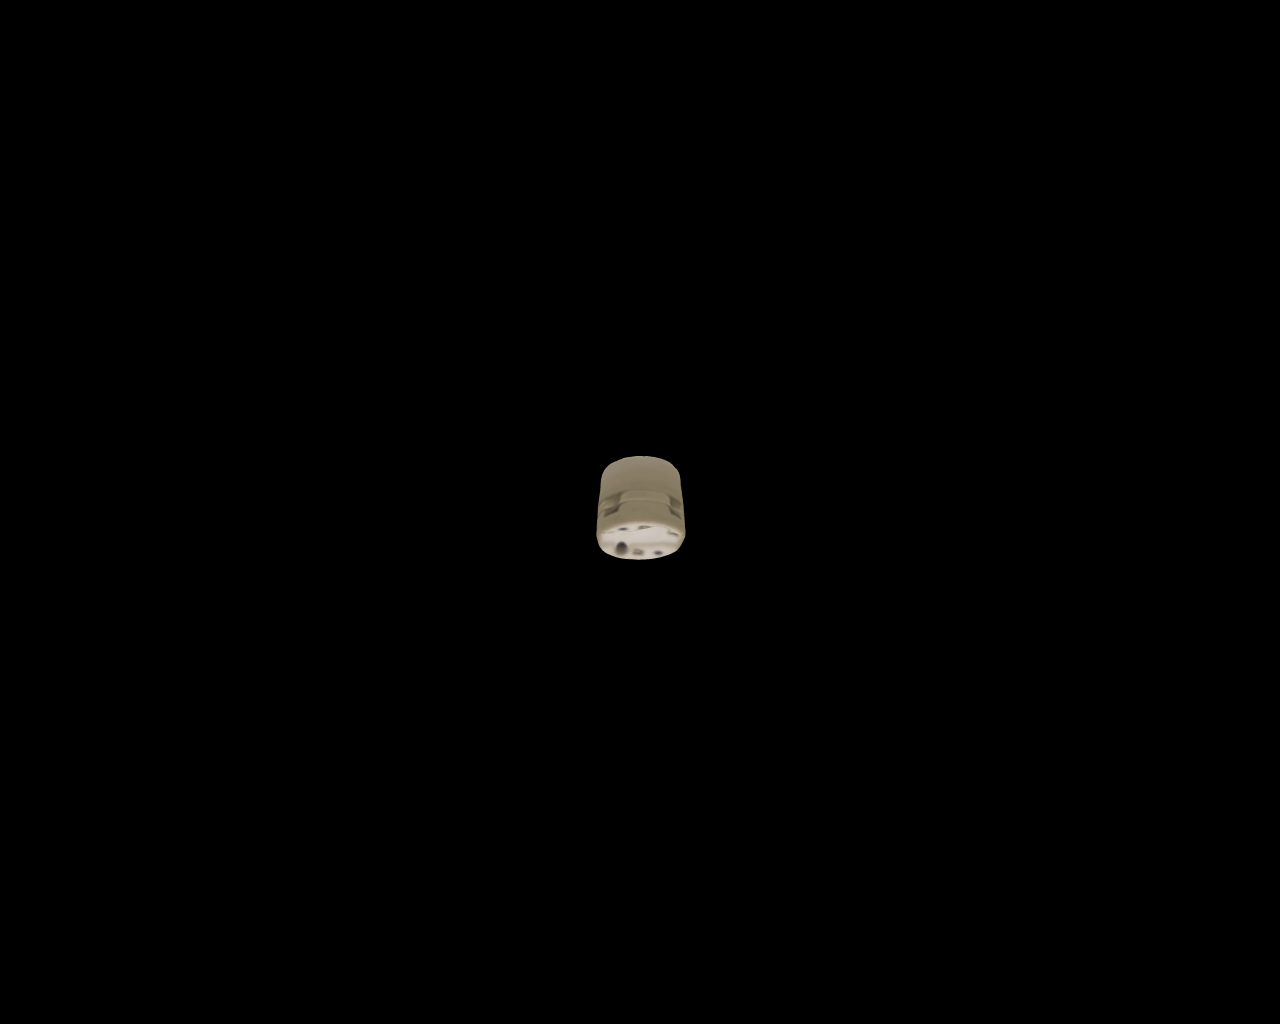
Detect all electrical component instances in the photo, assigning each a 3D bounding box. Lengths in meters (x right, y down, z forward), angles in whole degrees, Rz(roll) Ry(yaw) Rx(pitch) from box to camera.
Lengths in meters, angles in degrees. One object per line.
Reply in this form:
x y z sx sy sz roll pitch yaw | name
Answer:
0.001 -0.003 0.650 0.055 0.047 0.055 0 -27 0 | electrical component
